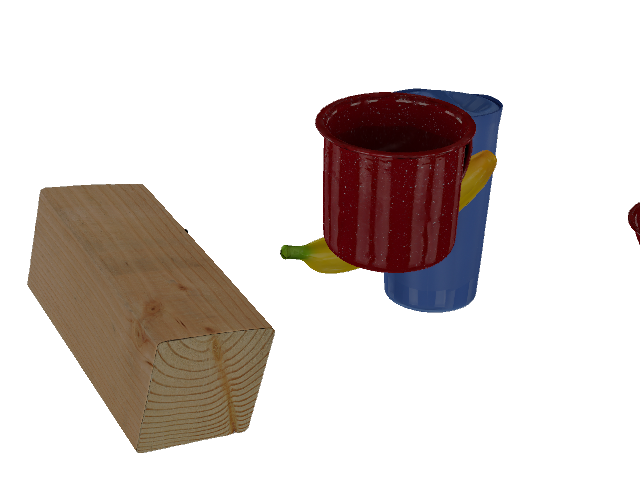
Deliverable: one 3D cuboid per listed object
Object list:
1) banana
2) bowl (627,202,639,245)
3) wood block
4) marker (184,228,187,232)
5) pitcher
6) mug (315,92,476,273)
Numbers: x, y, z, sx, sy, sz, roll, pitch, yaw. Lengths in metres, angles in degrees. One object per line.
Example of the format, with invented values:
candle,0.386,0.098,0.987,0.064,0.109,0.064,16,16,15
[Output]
banana,0.066,-0.016,0.915,0.198,0.037,0.069,-27,-17,9
bowl,0.410,0.005,1.146,0.162,0.055,0.162,-1,26,0
wood block,-0.130,0.046,0.772,0.090,0.091,0.206,-5,33,-36
marker,-0.143,0.039,1.106,0.020,0.121,0.020,-1,29,0
pitcher,0.127,-0.042,1.203,0.149,0.243,0.145,-10,24,-26
mug,0.051,-0.038,0.645,0.093,0.081,0.117,25,37,36
